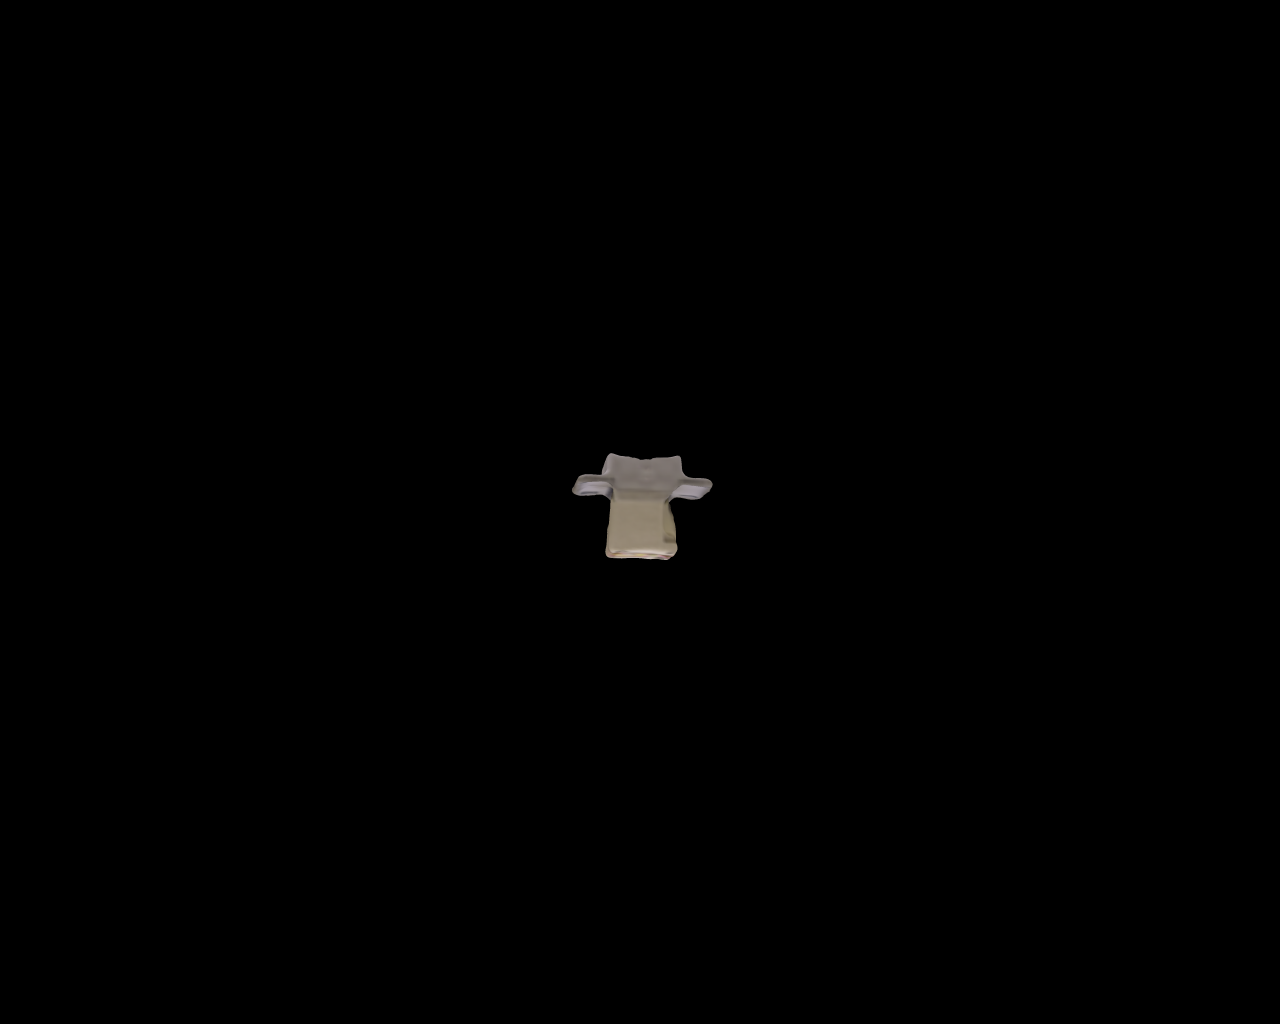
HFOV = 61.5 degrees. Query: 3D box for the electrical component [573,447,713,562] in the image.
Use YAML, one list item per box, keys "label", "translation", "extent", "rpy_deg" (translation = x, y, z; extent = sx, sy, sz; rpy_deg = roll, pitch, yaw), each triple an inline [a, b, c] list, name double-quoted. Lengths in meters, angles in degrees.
- label: "electrical component"
  translation: [0.001, -0.003, 0.650]
  extent: [0.081, 0.064, 0.042]
  rpy_deg: [1, -11, -7]
